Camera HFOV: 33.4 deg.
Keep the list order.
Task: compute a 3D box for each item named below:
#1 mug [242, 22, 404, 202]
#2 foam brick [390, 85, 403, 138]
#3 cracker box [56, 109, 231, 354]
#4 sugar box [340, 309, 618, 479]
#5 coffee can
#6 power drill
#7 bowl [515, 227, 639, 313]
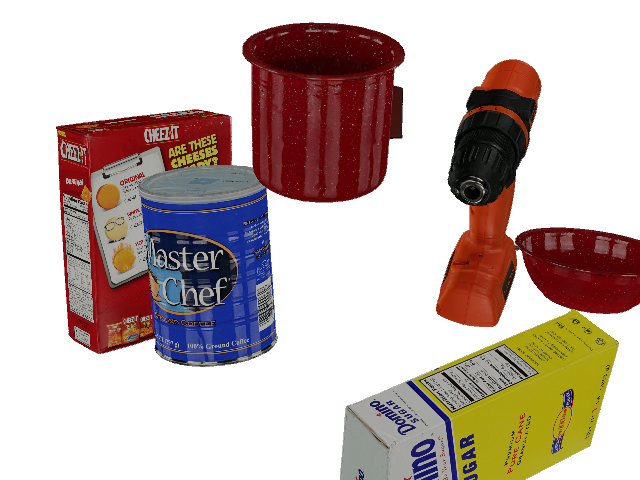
[{"bbox_3d":[0.005,-0.080,0.637,0.093,0.081,0.117,13,32,19],"label":"mug"},{"bbox_3d":[0.037,-0.127,1.054,0.078,0.051,0.053,-4,14,-20],"label":"foam brick"},{"bbox_3d":[-0.169,-0.014,1.050,0.163,0.214,0.072,-13,20,-40],"label":"cracker box"},{"bbox_3d":[0.095,0.112,0.636,0.175,0.093,0.048,-21,41,-30],"label":"sugar box"},{"bbox_3d":[-0.090,0.018,0.867,0.103,0.140,0.103,-3,17,1],"label":"coffee can"},{"bbox_3d":[0.130,-0.026,0.833,0.057,0.188,0.184,14,37,14],"label":"power drill"},{"bbox_3d":[0.278,0.034,1.097,0.162,0.055,0.162,4,17,-1],"label":"bowl"}]
